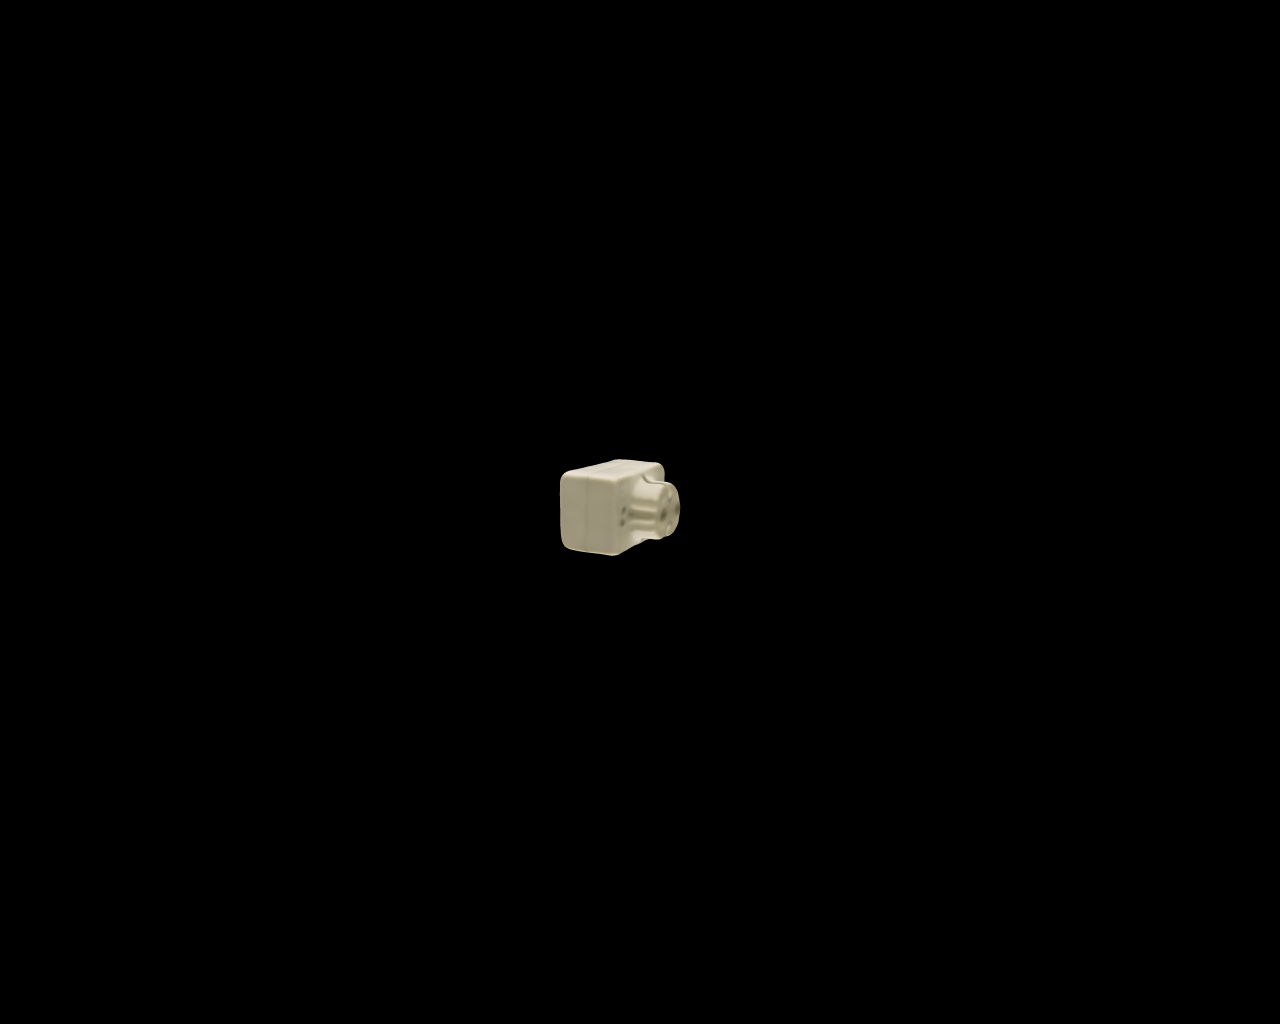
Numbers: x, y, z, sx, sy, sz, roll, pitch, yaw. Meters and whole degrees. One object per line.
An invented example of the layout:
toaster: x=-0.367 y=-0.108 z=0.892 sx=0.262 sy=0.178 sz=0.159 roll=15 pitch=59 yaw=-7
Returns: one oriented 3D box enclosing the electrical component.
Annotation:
electrical component: x=0.001 y=-0.003 z=0.650 sx=0.077 sy=0.047 sz=0.066 roll=6 pitch=13 yaw=27
